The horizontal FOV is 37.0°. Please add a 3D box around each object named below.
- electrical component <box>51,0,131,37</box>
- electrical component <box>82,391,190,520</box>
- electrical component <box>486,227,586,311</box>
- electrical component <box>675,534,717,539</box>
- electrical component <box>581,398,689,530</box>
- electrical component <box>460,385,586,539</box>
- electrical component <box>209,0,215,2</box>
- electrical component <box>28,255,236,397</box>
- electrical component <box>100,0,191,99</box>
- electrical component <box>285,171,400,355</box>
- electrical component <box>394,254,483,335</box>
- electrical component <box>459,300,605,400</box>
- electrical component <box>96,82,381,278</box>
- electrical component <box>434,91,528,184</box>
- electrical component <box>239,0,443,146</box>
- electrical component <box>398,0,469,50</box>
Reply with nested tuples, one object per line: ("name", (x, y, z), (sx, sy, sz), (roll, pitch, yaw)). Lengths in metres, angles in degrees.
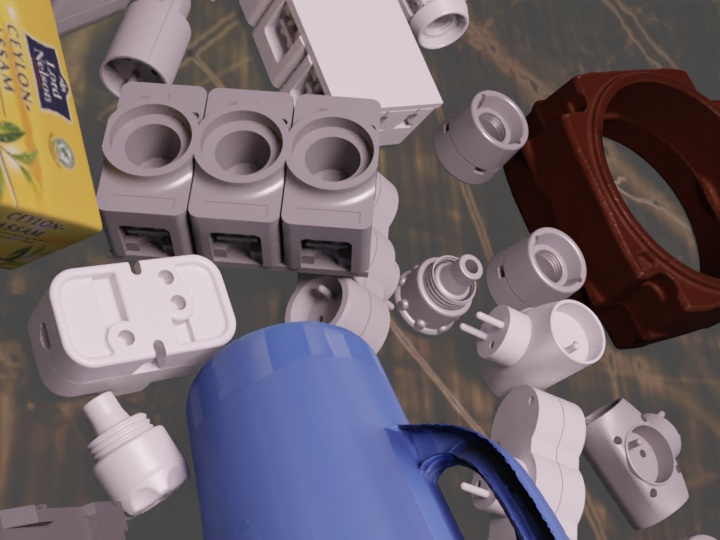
("electrical component", (-0.178, -0.187, 0.662), (0.061, 0.061, 0.096), (49, 43, 0))
("electrical component", (-0.119, 0.092, 0.553), (0.043, 0.043, 0.062), (-28, 80, -39))
("electrical component", (0.124, 0.002, 0.751), (0.055, 0.047, 0.055), (15, 58, -25))
("electrical component", (0.212, 0.201, 0.697), (0.055, 0.047, 0.055), (15, 58, -25))
("electrical component", (0.192, 0.122, 0.730), (0.079, 0.044, 0.077), (-28, 82, -39))
("electrical component", (0.093, 0.133, 0.657), (0.074, 0.052, 0.138), (23, 55, -20))
("electrical component", (-0.115, -0.214, 0.722), (0.077, 0.043, 0.079), (-36, 87, -39))
("electrical component", (-0.123, 0.031, 0.573), (0.095, 0.059, 0.053), (-8, 70, -35))
("electrical component", (-0.130, -0.147, 0.677), (0.043, 0.043, 0.081), (26, 54, -18))
("electrical component", (0.000, 0.000, 0.674), (0.074, 0.052, 0.138), (37, 47, -41))
("electrical component", (0.055, 0.011, 0.694), (0.048, 0.062, 0.048), (15, 58, -25))
("electrical component", (0.103, 0.046, 0.694), (0.079, 0.077, 0.044), (24, 55, -19))
("electrical component", (-0.066, -0.054, 0.614), (0.150, 0.061, 0.089), (4, 59, 0))
("electrical component", (0.089, -0.098, 0.784), (0.055, 0.047, 0.055), (15, 58, -25))
("electrical component", (-0.020, -0.159, 0.740), (0.089, 0.062, 0.150), (-11, 71, -36))
("electrical component", (0.054, -0.203, 0.822), (0.066, 0.048, 0.055), (-5, 61, -34))
